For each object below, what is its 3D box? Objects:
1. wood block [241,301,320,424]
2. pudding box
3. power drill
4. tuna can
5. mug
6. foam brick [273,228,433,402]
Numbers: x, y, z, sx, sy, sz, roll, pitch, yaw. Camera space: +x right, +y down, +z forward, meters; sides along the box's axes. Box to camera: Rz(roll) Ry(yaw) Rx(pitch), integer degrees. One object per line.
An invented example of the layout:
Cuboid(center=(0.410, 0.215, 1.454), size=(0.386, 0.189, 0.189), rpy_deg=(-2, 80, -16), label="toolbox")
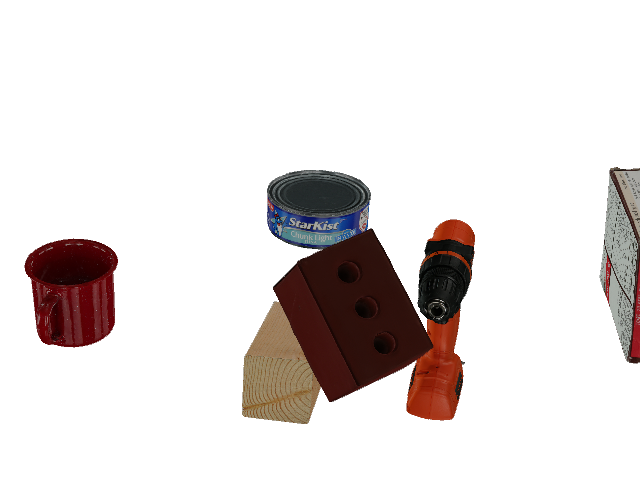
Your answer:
Cuboid(center=(-0.041, 0.162, 1.458), size=(0.091, 0.090, 0.206), rpy_deg=(6, 17, 6), label="wood block")
Cuboid(center=(0.212, 0.013, 0.699), size=(0.039, 0.090, 0.113), rpy_deg=(-1, 28, 4), label="pudding box")
Cuboid(center=(0.126, 0.091, 1.115), size=(0.057, 0.188, 0.184), rpy_deg=(9, 26, 11), label="power drill")
Cuboid(center=(-0.002, -0.026, 0.885), size=(0.086, 0.034, 0.086), rpy_deg=(2, 28, -1), label="tuna can")
Cuboid(center=(-0.258, 0.062, 1.094), size=(0.093, 0.081, 0.117), rpy_deg=(9, 32, 9), label="mug")
Cuboid(center=(0.017, 0.044, 0.605), size=(0.052, 0.078, 0.051), rpy_deg=(-24, -9, -26), label="foam brick")
